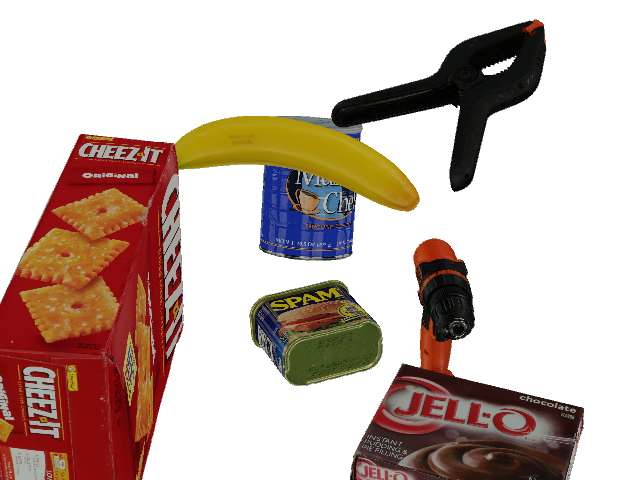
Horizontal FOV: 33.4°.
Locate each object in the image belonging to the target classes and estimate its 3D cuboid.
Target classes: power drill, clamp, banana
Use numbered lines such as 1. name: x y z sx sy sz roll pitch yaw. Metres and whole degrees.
1. power drill: 0.130 0.111 1.140 0.057 0.188 0.184 1 24 -1
2. clamp: 0.136 -0.129 0.960 0.209 0.036 0.165 -33 47 -16
3. banana: -0.024 -0.060 0.795 0.198 0.069 0.037 5 -22 3

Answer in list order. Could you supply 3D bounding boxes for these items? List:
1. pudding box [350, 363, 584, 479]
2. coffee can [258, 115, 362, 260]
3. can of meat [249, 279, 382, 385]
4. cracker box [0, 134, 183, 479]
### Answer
1. pudding box: 0.084 0.118 0.599 0.114 0.039 0.090 14 32 16
2. coffee can: -0.011 -0.058 1.142 0.103 0.140 0.103 4 12 -1
3. can of meat: -0.003 0.086 0.983 0.102 0.057 0.084 -12 27 -19
4. cracker box: -0.131 0.059 0.637 0.072 0.164 0.213 5 34 1
